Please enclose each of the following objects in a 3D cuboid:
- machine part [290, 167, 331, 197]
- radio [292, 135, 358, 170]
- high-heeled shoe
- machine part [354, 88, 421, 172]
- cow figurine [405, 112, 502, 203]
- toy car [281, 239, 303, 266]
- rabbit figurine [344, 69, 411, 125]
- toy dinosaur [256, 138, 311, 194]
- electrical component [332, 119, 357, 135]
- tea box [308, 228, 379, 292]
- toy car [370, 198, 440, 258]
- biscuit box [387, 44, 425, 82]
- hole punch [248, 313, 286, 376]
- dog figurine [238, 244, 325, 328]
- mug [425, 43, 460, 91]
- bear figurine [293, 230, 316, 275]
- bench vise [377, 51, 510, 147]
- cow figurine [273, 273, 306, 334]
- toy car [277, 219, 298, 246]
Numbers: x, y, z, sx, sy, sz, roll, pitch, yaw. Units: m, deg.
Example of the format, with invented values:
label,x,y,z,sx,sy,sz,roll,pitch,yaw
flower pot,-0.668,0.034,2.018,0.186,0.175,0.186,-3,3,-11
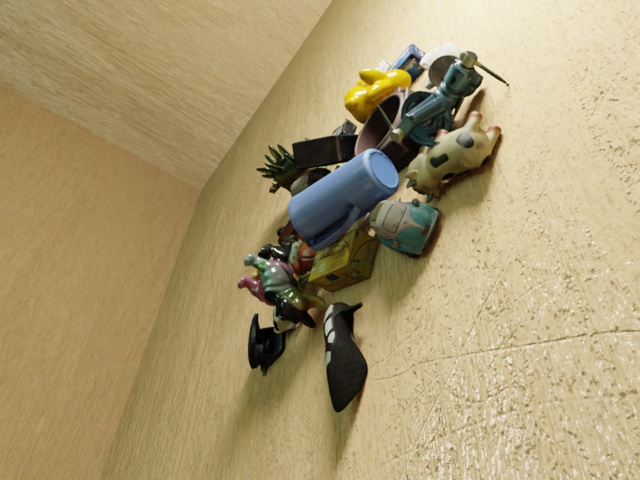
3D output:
label,x,y,z,sx,sy,sz,roll,pitch,yaw
machine part,-0.022,-0.140,1.421,0.079,0.079,0.243,-67,14,-12
radio,0.033,-0.231,1.403,0.131,0.073,0.229,-6,9,24
high-heeled shoe,0.028,0.224,1.053,0.145,0.086,0.249,-41,25,50
machine part,0.170,-0.255,1.305,0.201,0.087,0.201,-37,34,48
cow figurine,0.240,-0.148,1.020,0.195,0.085,0.127,-20,40,59
toy car,-0.080,0.042,1.529,0.202,0.056,0.073,162,123,-76
rabbit figurine,0.150,-0.391,1.401,0.173,0.162,0.122,-24,74,24
toy dinosaur,-0.086,-0.219,1.699,0.471,0.198,0.105,-22,47,62
electrical component,0.062,-0.312,1.679,0.119,0.047,0.075,-36,32,46
tea box,0.051,0.049,1.224,0.170,0.068,0.098,-26,41,56
toy car,0.152,-0.036,1.051,0.109,0.103,0.162,-62,23,-3
biscuit box,0.209,-0.439,1.473,0.202,0.063,0.059,-44,28,40
hole punch,-0.156,0.268,1.410,0.115,0.092,0.142,-53,26,31
dog figurine,-0.080,0.116,1.299,0.191,0.219,0.108,-32,-29,-59
mug,0.287,-0.395,1.230,0.109,0.081,0.107,-49,13,44
bear figurine,-0.005,-0.004,1.398,0.120,0.132,0.195,-9,82,24
bench vise,0.228,-0.264,1.075,0.240,0.129,0.223,-36,-6,-36
cow figurine,-0.087,0.162,1.409,0.098,0.068,0.167,-56,21,36
toy car,-0.063,-0.063,1.650,0.202,0.053,0.089,-59,39,9
